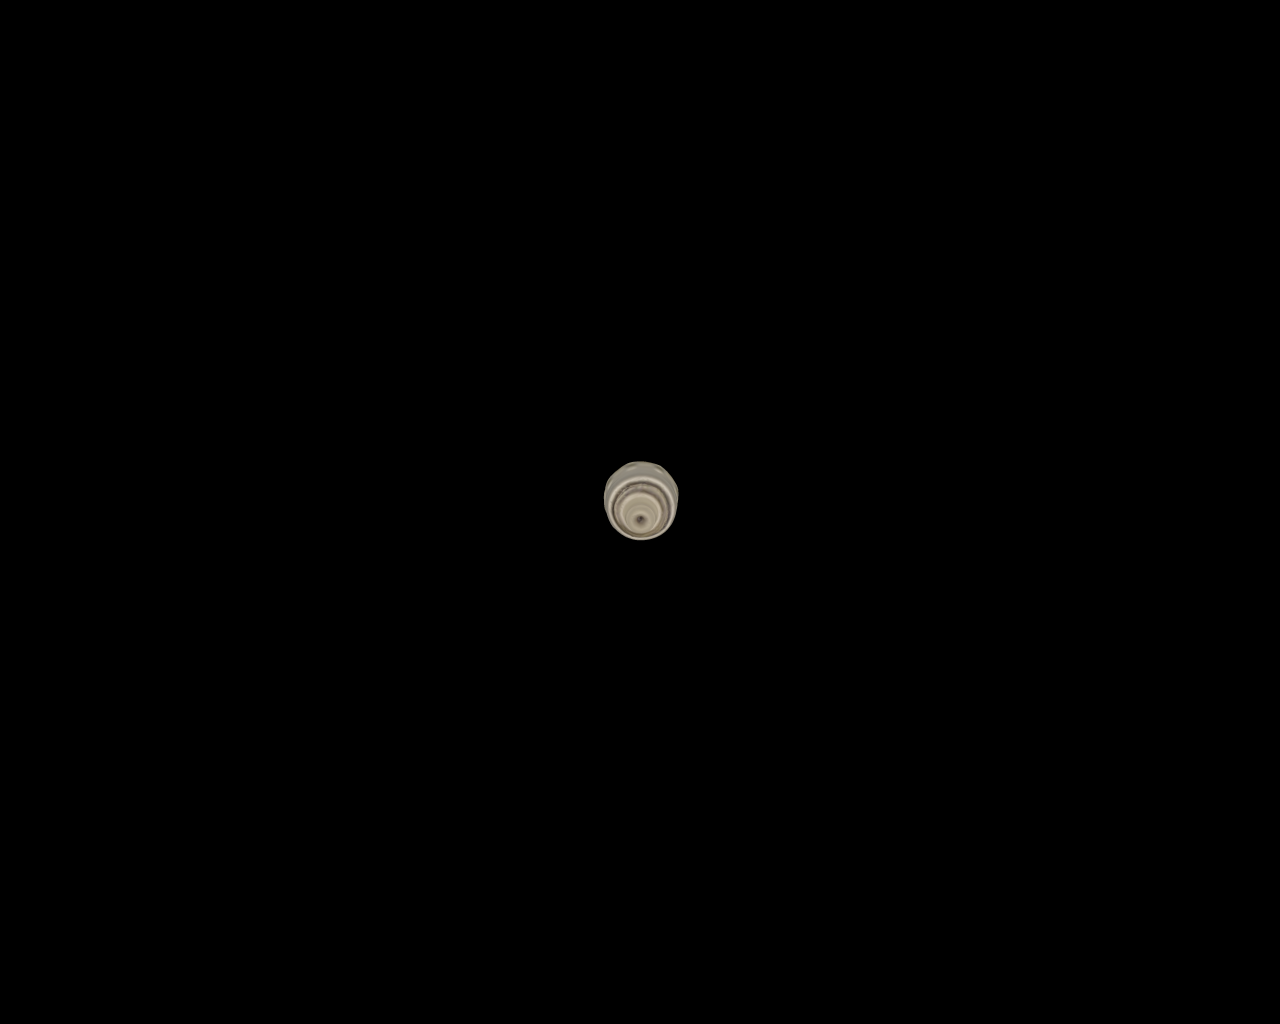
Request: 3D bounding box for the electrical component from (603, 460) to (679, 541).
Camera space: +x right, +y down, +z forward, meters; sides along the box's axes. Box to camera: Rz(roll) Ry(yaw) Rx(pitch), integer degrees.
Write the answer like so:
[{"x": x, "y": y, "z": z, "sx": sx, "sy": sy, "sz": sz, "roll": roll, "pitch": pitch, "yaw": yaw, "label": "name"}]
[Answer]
[{"x": 0.001, "y": -0.003, "z": 0.650, "sx": 0.048, "sy": 0.048, "sz": 0.062, "roll": 0, "pitch": 16, "yaw": 0, "label": "electrical component"}]
